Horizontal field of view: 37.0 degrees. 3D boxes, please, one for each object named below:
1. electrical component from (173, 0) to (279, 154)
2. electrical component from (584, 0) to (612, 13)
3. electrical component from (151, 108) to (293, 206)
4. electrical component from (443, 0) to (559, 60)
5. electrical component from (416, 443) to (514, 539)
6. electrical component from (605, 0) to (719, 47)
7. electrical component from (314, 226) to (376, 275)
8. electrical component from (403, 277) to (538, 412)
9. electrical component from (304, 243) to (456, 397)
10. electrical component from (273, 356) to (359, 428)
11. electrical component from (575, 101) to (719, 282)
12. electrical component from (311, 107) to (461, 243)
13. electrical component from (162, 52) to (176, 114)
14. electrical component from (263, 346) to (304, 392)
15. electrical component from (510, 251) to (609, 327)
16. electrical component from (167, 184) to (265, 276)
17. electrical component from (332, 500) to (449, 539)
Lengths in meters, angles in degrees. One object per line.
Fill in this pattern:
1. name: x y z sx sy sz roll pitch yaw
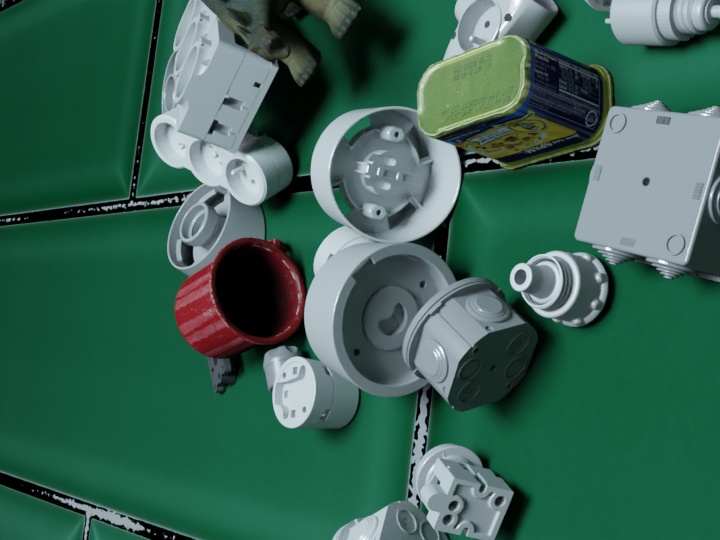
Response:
1. electrical component: -0.124 -0.184 0.940 0.089 0.062 0.150 -58 25 28
2. electrical component: 0.155 -0.201 0.689 0.055 0.055 0.047 -58 40 23
3. electrical component: -0.116 -0.113 0.980 0.138 0.074 0.052 27 131 25
4. electrical component: 0.092 -0.178 0.765 0.077 0.044 0.079 -51 46 30
5. electrical component: 0.065 0.145 0.707 0.055 0.066 0.048 -133 62 -67
6. electrical component: 0.188 -0.155 0.647 0.078 0.040 0.040 16 93 51
7. electrical component: 0.000 0.000 0.825 0.047 0.055 0.055 39 111 44
8. electrical component: 0.073 0.049 0.706 0.051 0.080 0.080 47 117 39
9. electrical component: 0.012 0.031 0.765 0.060 0.108 0.108 13 91 57
10. electrical component: -0.034 0.098 0.846 0.055 0.047 0.055 -16 69 48
11. electrical component: 0.179 -0.046 0.624 0.100 0.048 0.099 19 95 51
12. electrical component: 0.016 -0.072 0.793 0.064 0.099 0.099 20 96 57
13. electrical component: -0.158 -0.173 1.069 0.099 0.064 0.099 -6 84 62
14. electrical component: -0.059 0.095 0.888 0.035 0.035 0.061 -35 57 40
15. electrical component: 0.120 0.009 0.671 0.048 0.062 0.048 -15 70 47
16. electrical component: -0.132 -0.031 1.002 0.099 0.064 0.099 -26 50 36
17. electrical component: 0.023 0.200 0.728 0.051 0.080 0.080 -38 54 32
